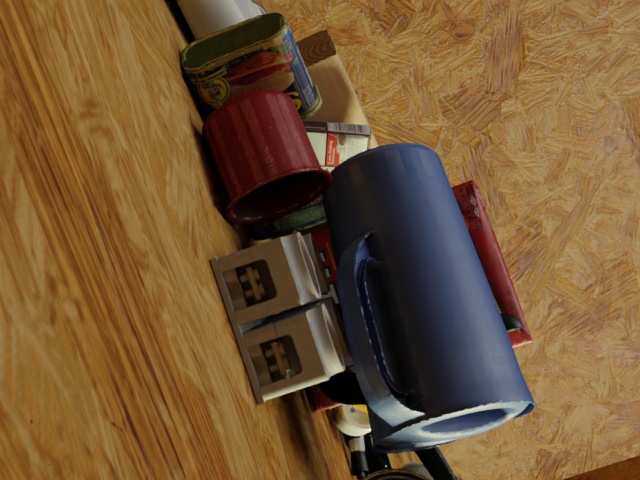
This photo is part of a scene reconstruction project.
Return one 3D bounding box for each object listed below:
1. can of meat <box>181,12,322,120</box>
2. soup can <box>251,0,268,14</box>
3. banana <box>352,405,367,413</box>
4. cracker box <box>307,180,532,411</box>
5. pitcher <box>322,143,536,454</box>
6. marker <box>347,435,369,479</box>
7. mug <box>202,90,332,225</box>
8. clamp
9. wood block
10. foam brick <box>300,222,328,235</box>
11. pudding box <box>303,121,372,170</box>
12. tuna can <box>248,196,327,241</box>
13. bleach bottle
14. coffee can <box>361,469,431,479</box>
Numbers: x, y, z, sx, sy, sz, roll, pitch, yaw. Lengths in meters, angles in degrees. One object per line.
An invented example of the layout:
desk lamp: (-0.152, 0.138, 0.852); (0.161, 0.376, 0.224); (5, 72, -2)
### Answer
can of meat: (-0.060, -0.140, 0.927); (0.057, 0.102, 0.084); (-103, 171, -53)
soup can: (-0.085, -0.220, 1.169); (0.102, 0.068, 0.068); (-99, 169, -64)
banana: (0.010, 0.086, 1.073); (0.037, 0.070, 0.198); (1, 74, -67)
cracker box: (0.073, 0.054, 1.017); (0.072, 0.214, 0.164); (43, 29, -81)
pitcher: (0.073, 0.045, 0.877); (0.149, 0.145, 0.243); (103, -26, -67)
marker: (0.036, 0.199, 1.150); (0.020, 0.020, 0.121); (64, 16, -60)
mug: (-0.041, -0.068, 0.886); (0.117, 0.093, 0.081); (9, 55, -59)
clamp: (0.068, 0.105, 0.959); (0.210, 0.164, 0.036); (28, -4, 10)
wood block: (0.013, -0.122, 1.223); (0.090, 0.091, 0.206); (-105, 170, -60)
foam brick: (-0.007, 0.001, 1.138); (0.053, 0.078, 0.051); (-104, 172, -45)
pudding box: (-0.004, -0.080, 1.149); (0.039, 0.113, 0.090); (-89, -177, -67)
tuna can: (-0.026, -0.028, 0.974); (0.086, 0.086, 0.034); (-77, 150, -81)
bleach bottle: (-0.114, -0.248, 0.975); (0.250, 0.068, 0.102); (60, 12, -58)
coffee can: (0.073, 0.253, 0.904); (0.140, 0.103, 0.103); (59, 13, -69)
